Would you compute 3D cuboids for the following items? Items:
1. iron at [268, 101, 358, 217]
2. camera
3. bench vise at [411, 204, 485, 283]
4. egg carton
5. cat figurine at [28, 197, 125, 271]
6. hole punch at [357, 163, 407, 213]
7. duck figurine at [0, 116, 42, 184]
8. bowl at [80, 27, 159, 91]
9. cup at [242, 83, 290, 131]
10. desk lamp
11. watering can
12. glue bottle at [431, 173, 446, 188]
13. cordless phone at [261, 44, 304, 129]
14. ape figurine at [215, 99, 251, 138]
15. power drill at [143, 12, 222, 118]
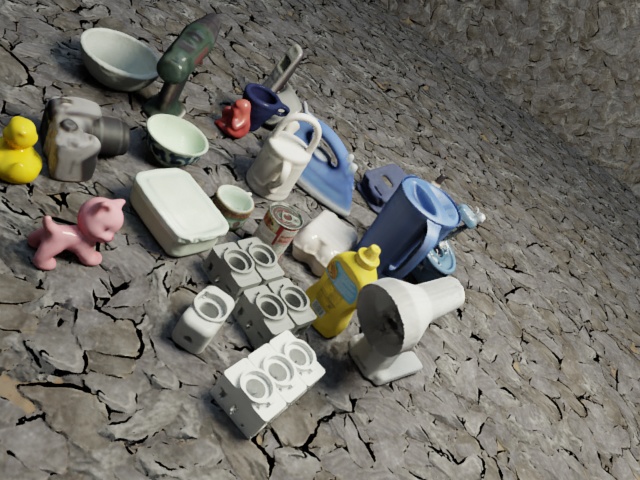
[{"bbox_3d":[0.008,-0.187,1.302,0.258,0.141,0.119,45,36,12],"label":"iron"},{"bbox_3d":[-0.394,-0.180,0.981,0.137,0.100,0.143,2,47,-39],"label":"camera"},{"bbox_3d":[0.230,-0.010,1.218,0.208,0.219,0.121,30,35,-9],"label":"bench vise"},{"bbox_3d":[0.011,0.004,1.144,0.107,0.069,0.150,39,35,3],"label":"egg carton"},{"bbox_3d":[-0.342,-0.021,0.827,0.128,0.117,0.067,-8,53,-45],"label":"cat figurine"},{"bbox_3d":[0.162,-0.130,1.412,0.101,0.091,0.108,-3,50,-43],"label":"hole punch"},{"bbox_3d":[-0.469,-0.147,0.892,0.078,0.086,0.104,6,45,-36],"label":"duck figurine"},{"bbox_3d":[-0.421,-0.362,1.193,0.168,0.074,0.167,23,37,-18],"label":"bowl"},{"bbox_3d":[-0.139,-0.301,1.348,0.118,0.095,0.091,20,38,-22],"label":"cup"},{"bbox_3d":[0.135,0.144,0.963,0.204,0.213,0.117,-4,51,-43],"label":"desk lamp"},{"bbox_3d":[-0.071,-0.187,1.187,0.101,0.194,0.172,6,45,-36],"label":"watering can"},{"bbox_3d":[0.245,-0.095,1.371,0.078,0.173,0.037,31,35,-8],"label":"glue bottle"},{"bbox_3d":[-0.085,-0.373,1.399,0.094,0.185,0.147,0,49,-41],"label":"cordless phone"},{"bbox_3d":[-0.185,-0.277,1.283,0.076,0.092,0.077,21,37,-21],"label":"ape figurine"},{"bbox_3d":[-0.284,-0.350,1.180,0.076,0.208,0.229,29,35,-11],"label":"power drill"}]
